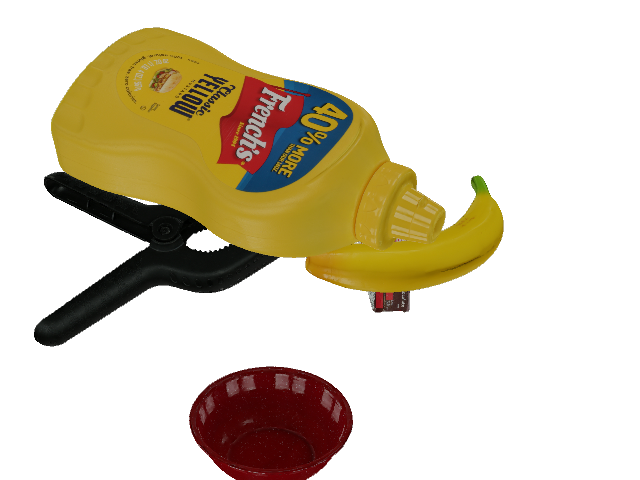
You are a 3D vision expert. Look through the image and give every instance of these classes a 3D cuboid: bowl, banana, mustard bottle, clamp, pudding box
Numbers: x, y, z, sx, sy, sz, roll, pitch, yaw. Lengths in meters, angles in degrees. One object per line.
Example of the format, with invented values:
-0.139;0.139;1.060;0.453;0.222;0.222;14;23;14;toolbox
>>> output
-0.049;0.195;1.064;0.162;0.055;0.162;1;31;-1;bowl
0.079;0.005;0.806;0.197;0.037;0.070;-23;46;-38;banana
-0.029;-0.041;0.519;0.192;0.058;0.096;23;50;20;mustard bottle
-0.128;-0.005;0.851;0.210;0.164;0.036;-11;-36;-7;clamp
0.061;0.003;1.015;0.039;0.090;0.113;-3;28;-7;pudding box
